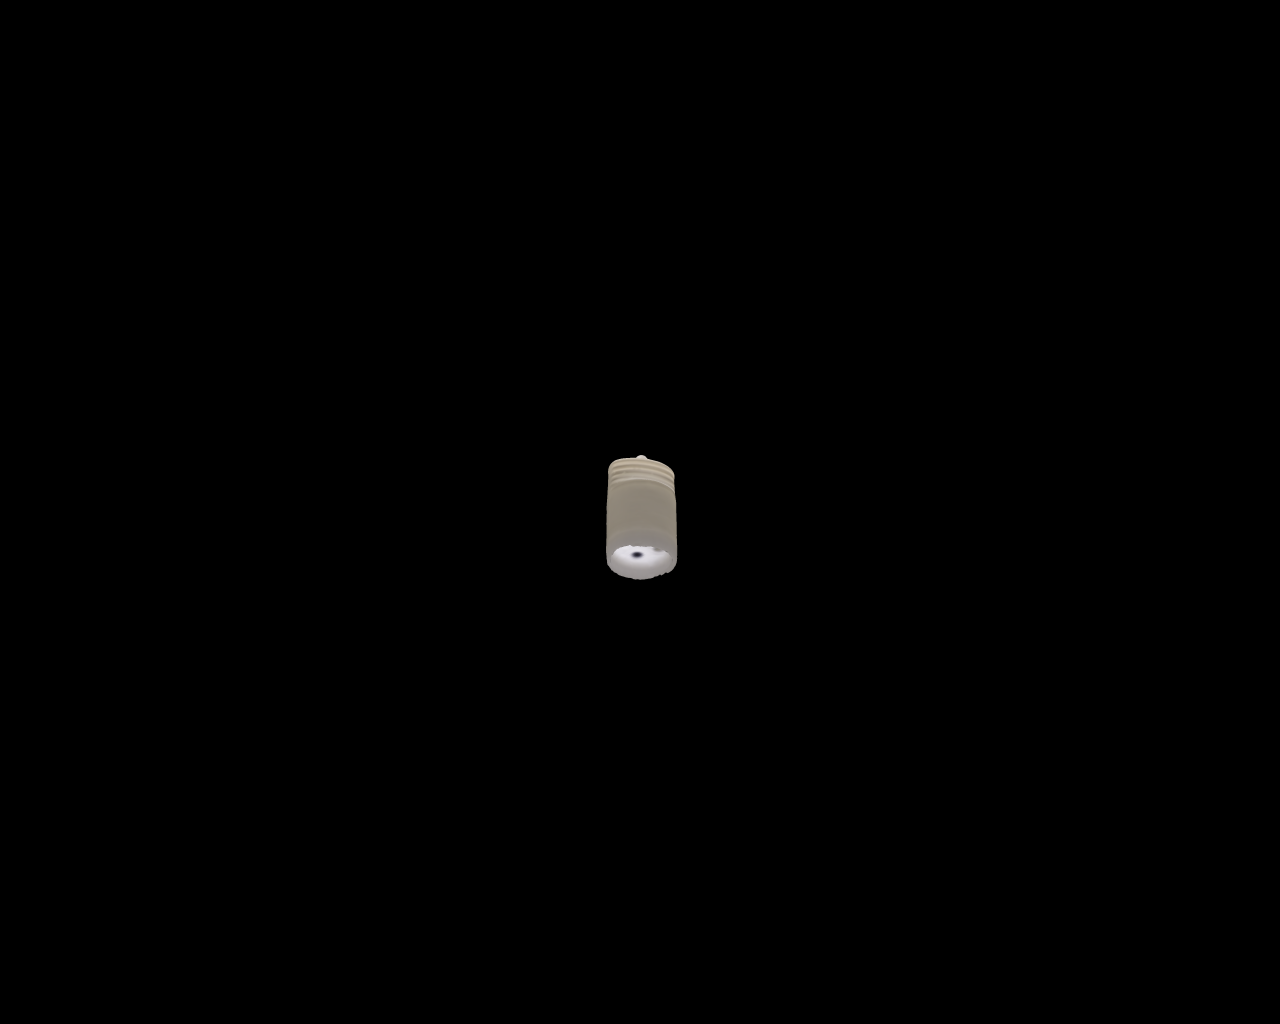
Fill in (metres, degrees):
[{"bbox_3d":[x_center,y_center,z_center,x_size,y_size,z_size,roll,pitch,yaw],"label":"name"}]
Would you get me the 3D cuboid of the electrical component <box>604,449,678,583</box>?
[{"bbox_3d":[0.001,-0.003,0.650,0.043,0.081,0.043,0,-33,0],"label":"electrical component"}]
